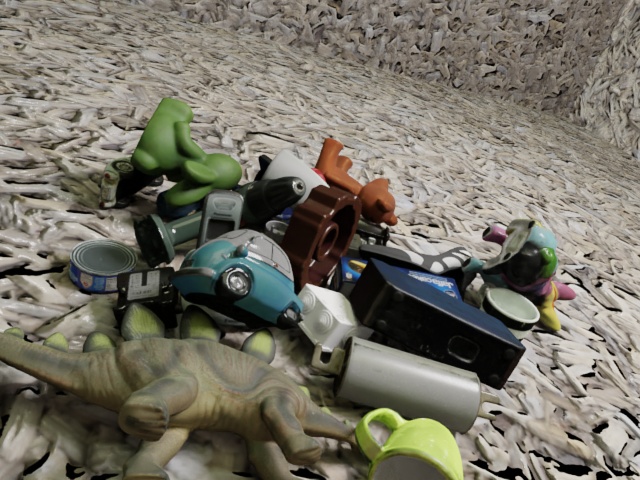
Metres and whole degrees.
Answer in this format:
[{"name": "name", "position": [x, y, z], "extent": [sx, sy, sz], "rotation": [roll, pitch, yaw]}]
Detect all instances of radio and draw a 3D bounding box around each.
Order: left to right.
[{"name": "radio", "position": [0.160, 0.114, 0.749], "extent": [0.229, 0.073, 0.131], "rotation": [25, 10, -7]}]

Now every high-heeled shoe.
[{"name": "high-heeled shoe", "position": [0.181, 0.025, 0.954], "extent": [0.248, 0.086, 0.145], "rotation": [29, 45, -18]}]

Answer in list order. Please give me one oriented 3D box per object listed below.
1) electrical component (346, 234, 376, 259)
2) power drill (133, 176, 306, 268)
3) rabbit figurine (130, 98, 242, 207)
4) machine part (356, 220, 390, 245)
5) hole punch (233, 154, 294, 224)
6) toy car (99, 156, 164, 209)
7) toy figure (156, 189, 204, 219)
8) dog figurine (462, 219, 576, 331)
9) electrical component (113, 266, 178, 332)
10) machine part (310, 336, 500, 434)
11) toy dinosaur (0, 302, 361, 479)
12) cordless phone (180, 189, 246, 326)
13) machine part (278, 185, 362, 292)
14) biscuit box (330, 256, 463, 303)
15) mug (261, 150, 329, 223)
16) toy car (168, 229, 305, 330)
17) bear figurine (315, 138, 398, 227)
[{"name": "electrical component", "position": [0.055, 0.006, 0.977], "extent": [0.102, 0.045, 0.078], "rotation": [16, 30, -4]}, {"name": "power drill", "position": [-0.156, -0.035, 0.793], "extent": [0.207, 0.086, 0.232], "rotation": [-32, 12, -36]}, {"name": "rabbit figurine", "position": [-0.207, -0.130, 0.874], "extent": [0.170, 0.121, 0.159], "rotation": [24, 33, -15]}, {"name": "machine part", "position": [0.071, -0.027, 1.054], "extent": [0.139, 0.039, 0.084], "rotation": [21, 23, 8]}, {"name": "hole punch", "position": [-0.097, -0.074, 0.981], "extent": [0.092, 0.115, 0.142], "rotation": [-41, 57, -20]}, {"name": "toy car", "position": [-0.323, -0.117, 0.942], "extent": [0.056, 0.073, 0.202], "rotation": [25, 28, 4]}, {"name": "toy figure", "position": [-0.206, -0.064, 0.940], "extent": [0.154, 0.058, 0.064], "rotation": [-7, 78, -41]}, {"name": "dog figurine", "position": [0.371, 0.067, 0.921], "extent": [0.219, 0.108, 0.191], "rotation": [36, -18, -15]}, {"name": "electrical component", "position": [-0.220, 0.064, 0.691], "extent": [0.075, 0.047, 0.119], "rotation": [-5, 35, -7]}, {"name": "machine part", "position": [0.106, 0.180, 0.667], "extent": [0.243, 0.079, 0.079], "rotation": [17, 28, -4]}, {"name": "toy dinosaur", "position": [-0.150, 0.150, 0.549], "extent": [0.471, 0.105, 0.199], "rotation": [20, 19, -17]}, {"name": "cordless phone", "position": [-0.104, 0.021, 0.711], "extent": [0.146, 0.184, 0.089], "rotation": [6, 26, -22]}, {"name": "machine part", "position": [-0.002, -0.002, 0.825], "extent": [0.056, 0.179, 0.179], "rotation": [28, 29, 21]}, {"name": "biscuit box", "position": [0.121, 0.083, 0.856], "extent": [0.203, 0.059, 0.063], "rotation": [12, 36, -12]}, {"name": "mug", "position": [-0.042, -0.076, 0.878], "extent": [0.107, 0.109, 0.081], "rotation": [30, 5, 4]}, {"name": "toy car", "position": [-0.086, 0.041, 0.637], "extent": [0.161, 0.103, 0.109], "rotation": [29, -24, -32]}, {"name": "bear figurine", "position": [0.083, -0.114, 1.109], "extent": [0.196, 0.132, 0.120], "rotation": [19, -12, 26]}]
